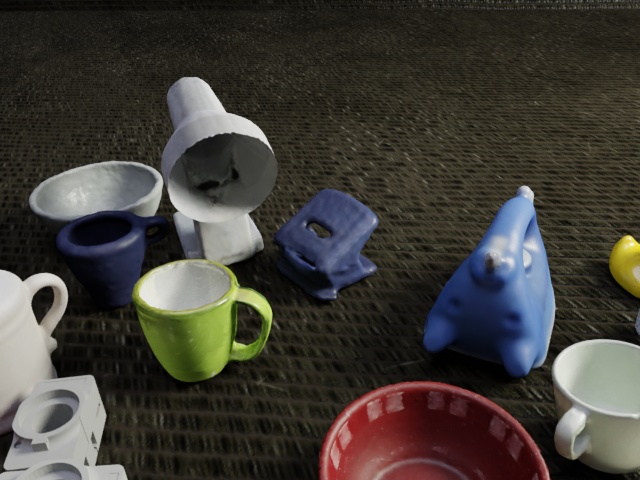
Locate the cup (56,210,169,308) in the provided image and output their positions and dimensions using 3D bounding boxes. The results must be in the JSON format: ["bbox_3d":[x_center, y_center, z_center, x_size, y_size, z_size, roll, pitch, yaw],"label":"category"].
[{"bbox_3d":[-0.224,0.023,0.645,0.118,0.095,0.091,-18,36,-25],"label":"cup"}]

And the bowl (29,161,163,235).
[{"bbox_3d":[-0.289,-0.040,0.766,0.167,0.075,0.167,-1,32,1],"label":"bowl"}]

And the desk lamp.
[{"bbox_3d":[-0.130,-0.072,0.680,0.118,0.214,0.202,-14,34,-18],"label":"desk lamp"}]

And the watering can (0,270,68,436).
[{"bbox_3d":[-0.303,0.070,0.478,0.100,0.194,0.173,12,34,20],"label":"watering can"}]

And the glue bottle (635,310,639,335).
[{"bbox_3d":[0.347,0.037,0.526,0.037,0.173,0.078,-9,33,-12],"label":"glue bottle"}]

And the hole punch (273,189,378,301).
[{"bbox_3d":[0.006,0.002,0.672,0.101,0.091,0.108,-25,39,-32],"label":"hole punch"}]

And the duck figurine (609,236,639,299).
[{"bbox_3d":[0.379,0.017,0.639,0.078,0.086,0.104,-15,35,-20],"label":"duck figurine"}]

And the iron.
[{"bbox_3d":[0.193,0.017,0.593,0.118,0.141,0.259,13,35,22],"label":"iron"}]
